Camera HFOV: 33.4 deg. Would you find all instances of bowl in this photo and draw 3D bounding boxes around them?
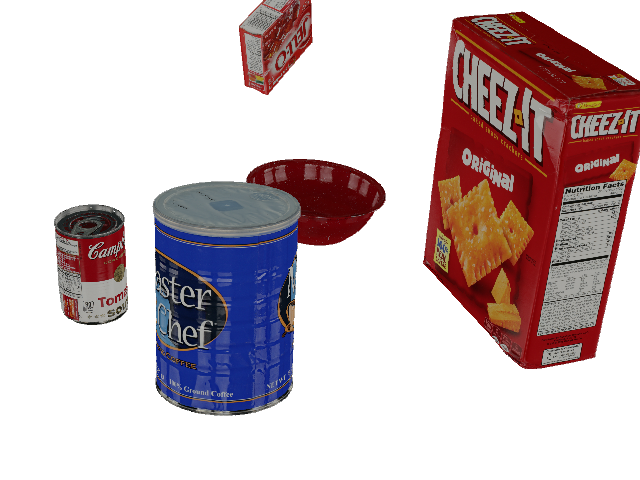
[{"bbox_3d":[-0.008,-0.039,1.231,0.162,0.055,0.162,6,27,-3],"label":"bowl"}]

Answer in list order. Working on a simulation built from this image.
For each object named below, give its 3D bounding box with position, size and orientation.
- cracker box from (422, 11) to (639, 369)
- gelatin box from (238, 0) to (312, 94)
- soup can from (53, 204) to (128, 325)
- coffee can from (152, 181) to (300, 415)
[{"bbox_3d":[0.146,-0.038,0.782,0.072,0.214,0.164,-9,32,-20],"label":"cracker box"},{"bbox_3d":[-0.040,-0.193,1.003,0.030,0.089,0.073,24,-35,19],"label":"gelatin box"},{"bbox_3d":[-0.227,0.025,1.062,0.068,0.102,0.068,2,27,-1],"label":"soup can"},{"bbox_3d":[-0.068,0.039,0.765,0.103,0.140,0.103,2,20,-1],"label":"coffee can"}]
